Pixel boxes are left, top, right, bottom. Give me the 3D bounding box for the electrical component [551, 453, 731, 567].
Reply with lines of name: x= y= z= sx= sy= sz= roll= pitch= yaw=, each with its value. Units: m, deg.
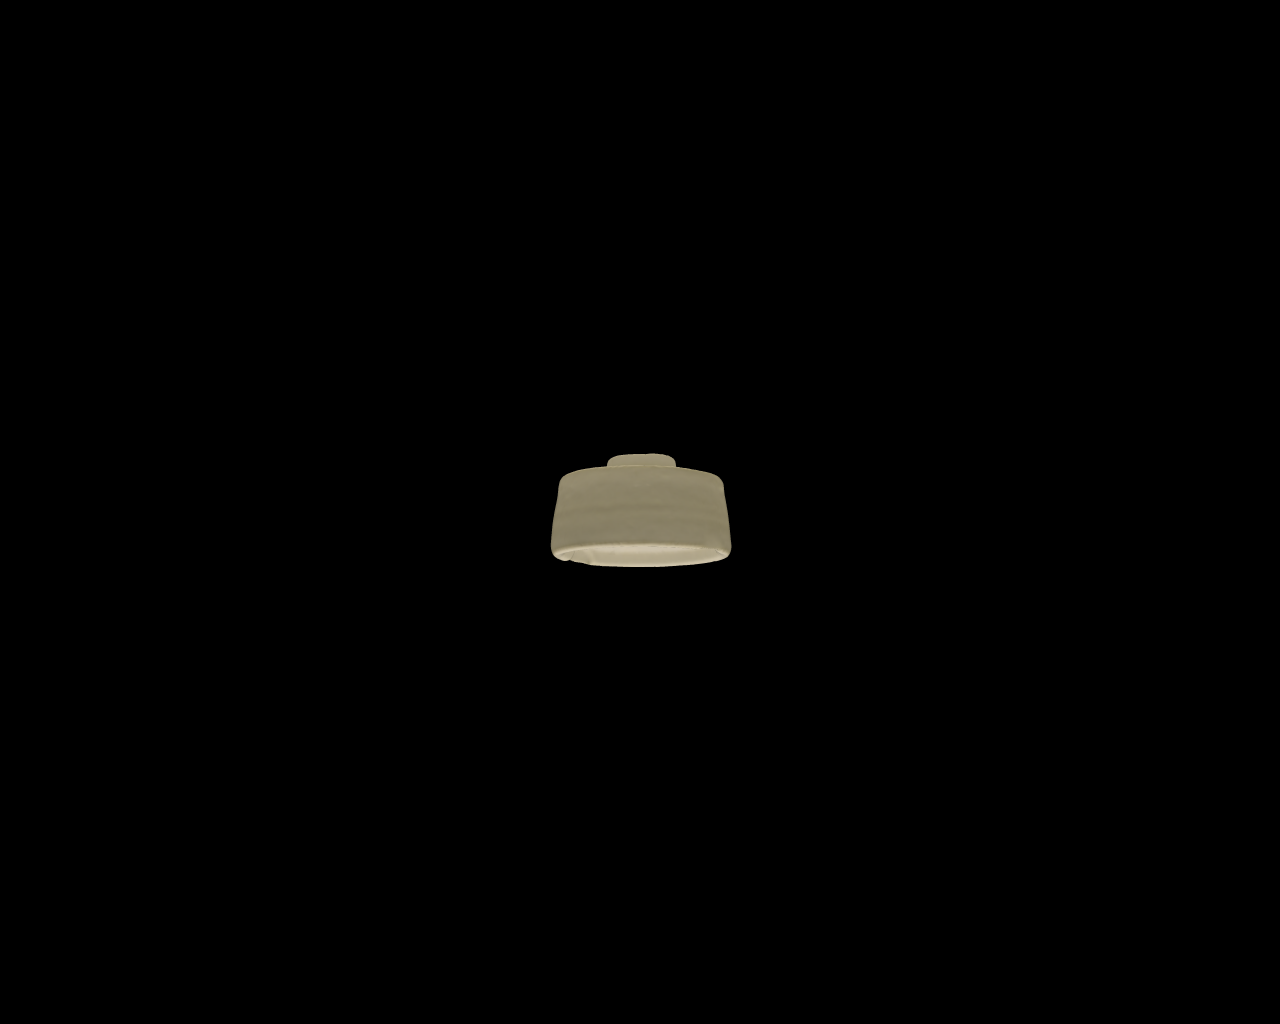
electrical component: x=0.001 y=-0.003 z=0.650 sx=0.108 sy=0.060 sz=0.108 roll=0 pitch=-9 yaw=0
